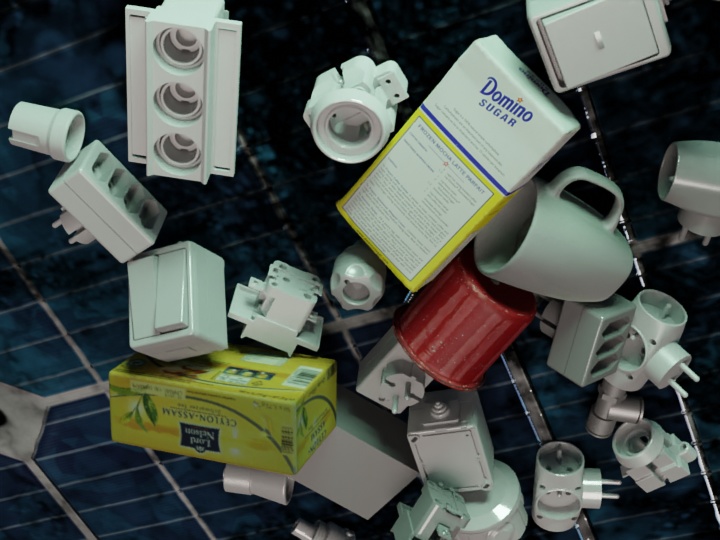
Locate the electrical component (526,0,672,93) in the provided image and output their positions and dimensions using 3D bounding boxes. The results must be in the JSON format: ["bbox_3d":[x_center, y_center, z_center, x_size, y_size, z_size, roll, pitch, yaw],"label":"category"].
[{"bbox_3d":[0.164,-0.166,0.713,0.096,0.061,0.061,-17,123,18],"label":"electrical component"}]

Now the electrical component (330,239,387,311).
[{"bbox_3d":[0.000,0.000,0.857,0.043,0.062,0.043,3,127,5],"label":"electrical component"}]

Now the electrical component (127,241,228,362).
[{"bbox_3d":[-0.150,0.019,0.870,0.062,0.096,0.061,-13,159,21],"label":"electrical component"}]

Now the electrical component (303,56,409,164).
[{"bbox_3d":[-0.005,-0.113,0.776,0.078,0.057,0.058,-22,121,22],"label":"electrical component"}]

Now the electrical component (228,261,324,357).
[{"bbox_3d":[-0.065,0.030,0.900,0.081,0.042,0.063,22,125,-11],"label":"electrical component"}]

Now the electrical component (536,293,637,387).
[{"bbox_3d":[0.173,0.044,0.872,0.077,0.047,0.065,34,126,38],"label":"electrical component"}]

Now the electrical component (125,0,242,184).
[{"bbox_3d":[-0.124,-0.132,0.772,0.079,0.063,0.121,8,127,0],"label":"electrical component"}]

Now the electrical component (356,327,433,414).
[{"bbox_3d":[0.037,0.089,0.911,0.047,0.075,0.083,29,125,-15],"label":"electrical component"}]

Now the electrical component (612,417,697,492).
[{"bbox_3d":[0.257,0.163,0.959,0.066,0.048,0.055,-32,125,27],"label":"electrical component"}]

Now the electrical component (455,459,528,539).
[{"bbox_3d":[0.114,0.219,0.998,0.080,0.080,0.051,-13,129,16],"label":"electrical component"}]

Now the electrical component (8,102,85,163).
[{"bbox_3d":[-0.239,-0.106,0.821,0.046,0.040,0.040,14,127,4],"label":"electrical component"}]

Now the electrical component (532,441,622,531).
[{"bbox_3d":[0.201,0.201,0.995,0.079,0.044,0.077,1,127,5],"label":"electrical component"}]

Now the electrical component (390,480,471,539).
[{"bbox_3d":[0.063,0.222,0.934,0.042,0.081,0.063,28,103,-15],"label":"electrical component"}]

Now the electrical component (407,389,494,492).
[{"bbox_3d":[0.080,0.145,0.956,0.062,0.061,0.096,-9,125,14],"label":"electrical component"}]

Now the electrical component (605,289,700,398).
[{"bbox_3d":[0.241,0.070,0.875,0.044,0.079,0.077,-15,140,-39],"label":"electrical component"}]

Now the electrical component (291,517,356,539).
[{"bbox_3d":[-0.039,0.271,1.077,0.062,0.048,0.048,32,124,-8],"label":"electrical component"}]

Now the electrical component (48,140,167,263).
[{"bbox_3d":[-0.213,-0.045,0.858,0.076,0.047,0.083,-29,118,25],"label":"electrical component"}]

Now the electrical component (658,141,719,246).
[{"bbox_3d":[0.260,-0.052,0.798,0.077,0.043,0.079,10,127,-1],"label":"electrical component"}]

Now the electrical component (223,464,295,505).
[{"bbox_3d":[-0.098,0.199,1.032,0.065,0.044,0.044,6,127,8],"label":"electrical component"}]
